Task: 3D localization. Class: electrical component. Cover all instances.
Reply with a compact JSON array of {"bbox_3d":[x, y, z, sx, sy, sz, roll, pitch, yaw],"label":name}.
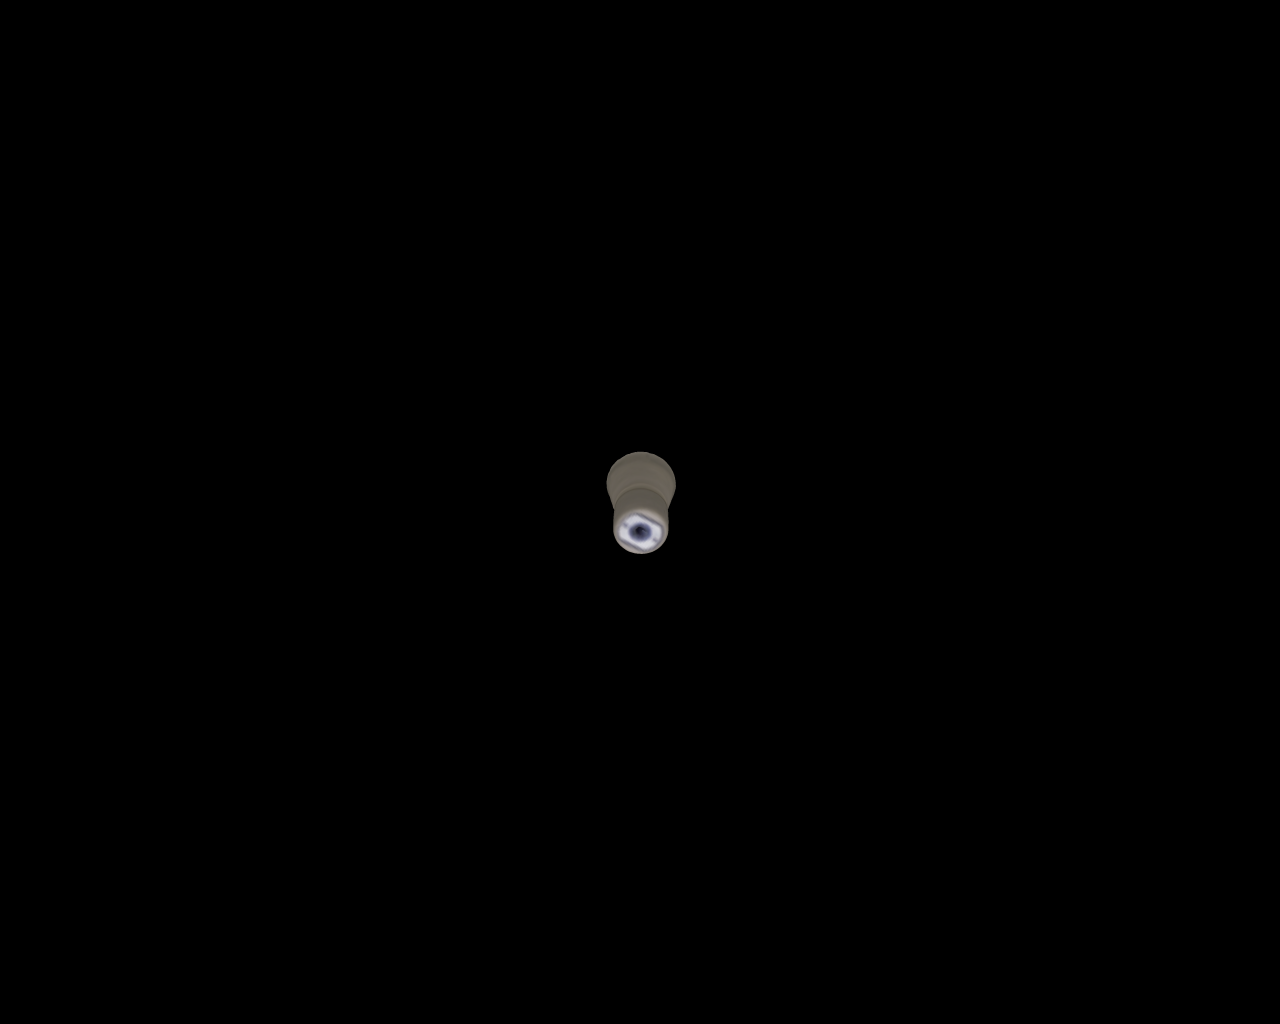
[{"bbox_3d":[0.001,-0.003,0.650,0.044,0.044,0.065,0,30,0],"label":"electrical component"}]
